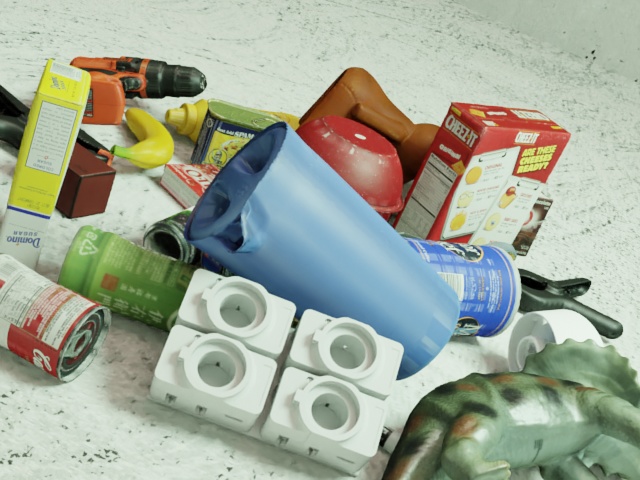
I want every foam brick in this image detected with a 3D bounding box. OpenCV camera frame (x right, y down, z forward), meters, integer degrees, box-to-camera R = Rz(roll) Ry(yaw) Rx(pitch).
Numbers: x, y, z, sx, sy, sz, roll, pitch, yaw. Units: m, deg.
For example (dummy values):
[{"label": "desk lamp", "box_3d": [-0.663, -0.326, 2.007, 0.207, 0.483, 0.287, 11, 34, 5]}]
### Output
[{"label": "foam brick", "box_3d": [-0.262, -0.066, 1.118, 0.078, 0.051, 0.052, 35, 28, 26]}]

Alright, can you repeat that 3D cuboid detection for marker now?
[{"label": "marker", "box_3d": [0.025, 0.153, 0.949, 0.121, 0.020, 0.020, 32, 26, 19]}]

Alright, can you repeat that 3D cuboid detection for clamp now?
[{"label": "clamp", "box_3d": [0.290, 0.075, 1.315, 0.171, 0.039, 0.120, 7, 23, -23]}, {"label": "clamp", "box_3d": [-0.332, -0.130, 1.209, 0.210, 0.036, 0.164, 21, 23, -8]}]

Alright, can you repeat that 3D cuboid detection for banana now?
[{"label": "banana", "box_3d": [-0.207, -0.121, 1.277, 0.069, 0.037, 0.198, 35, 11, -15]}]

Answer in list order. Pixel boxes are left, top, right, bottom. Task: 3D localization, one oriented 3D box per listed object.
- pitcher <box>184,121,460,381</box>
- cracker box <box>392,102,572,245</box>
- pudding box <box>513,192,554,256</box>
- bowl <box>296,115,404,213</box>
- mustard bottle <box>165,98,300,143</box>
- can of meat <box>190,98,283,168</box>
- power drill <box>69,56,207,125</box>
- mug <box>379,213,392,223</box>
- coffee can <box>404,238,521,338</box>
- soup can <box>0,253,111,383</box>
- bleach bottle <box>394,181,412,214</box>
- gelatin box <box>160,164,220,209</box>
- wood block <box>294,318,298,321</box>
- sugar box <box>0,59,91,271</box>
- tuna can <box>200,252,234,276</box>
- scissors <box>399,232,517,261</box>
[{"label": "pitcher", "box_3d": [0.010, 0.012, 0.961, 0.242, 0.149, 0.145, 40, -18, -20]}, {"label": "cracker box", "box_3d": [0.182, -0.054, 1.273, 0.163, 0.214, 0.072, -2, 35, -42]}, {"label": "pudding box", "box_3d": [0.245, -0.031, 1.431, 0.113, 0.090, 0.039, 8, 27, -31]}, {"label": "bowl", "box_3d": [0.034, -0.095, 1.207, 0.162, 0.055, 0.162, 23, 22, -10]}, {"label": "mustard bottle", "box_3d": [-0.114, -0.148, 1.408, 0.191, 0.058, 0.096, 7, 27, -31]}, {"label": "can of meat", "box_3d": [-0.102, -0.118, 1.322, 0.102, 0.084, 0.057, 13, 25, -19]}, {"label": "power drill", "box_3d": [-0.249, -0.188, 1.325, 0.184, 0.057, 0.187, 4, 18, 9]}, {"label": "mug", "box_3d": [0.045, -0.043, 1.295, 0.093, 0.082, 0.117, 18, 24, -9]}, {"label": "coffee can", "box_3d": [0.129, 0.052, 1.145, 0.140, 0.103, 0.103, 5, 29, -33]}, {"label": "soup can", "box_3d": [-0.230, 0.061, 0.861, 0.102, 0.069, 0.068, 27, 25, 12]}, {"label": "bleach bottle", "box_3d": [0.048, -0.085, 1.412, 0.250, 0.068, 0.102, 11, 27, -19]}, {"label": "gelatin box", "box_3d": [-0.131, -0.056, 1.236, 0.073, 0.030, 0.089, -4, 35, -44]}, {"label": "wood block", "box_3d": [-0.008, 0.002, 1.146, 0.090, 0.091, 0.206, 11, 26, -27]}, {"label": "sugar box", "box_3d": [-0.254, -0.066, 0.973, 0.048, 0.176, 0.093, 18, 24, -16]}, {"label": "tuna can", "box_3d": [-0.078, 0.010, 1.076, 0.034, 0.086, 0.085, 40, 29, 29]}, {"label": "scissors", "box_3d": [0.162, 0.011, 1.213, 0.201, 0.096, 0.016, 41, 26, -57]}]
